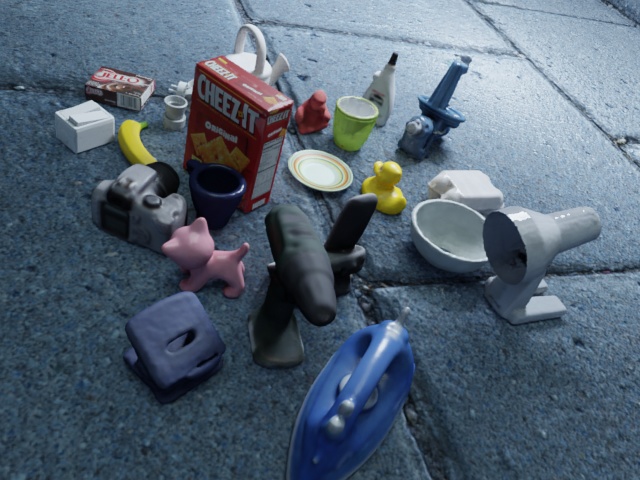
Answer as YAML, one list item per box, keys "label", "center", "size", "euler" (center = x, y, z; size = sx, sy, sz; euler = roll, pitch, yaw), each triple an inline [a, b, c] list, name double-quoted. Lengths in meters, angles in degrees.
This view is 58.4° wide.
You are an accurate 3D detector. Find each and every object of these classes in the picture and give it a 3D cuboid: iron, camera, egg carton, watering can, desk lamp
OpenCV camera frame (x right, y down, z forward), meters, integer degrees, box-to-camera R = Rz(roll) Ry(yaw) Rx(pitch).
- label: "iron"
  center: [0.044, 0.194, 0.705]
  size: [0.118, 0.141, 0.259]
  euler: [30, 42, 12]
- label: "camera"
  center: [-0.264, -0.069, 0.903]
  size: [0.143, 0.101, 0.137]
  euler: [23, 41, 4]
- label: "egg carton"
  center: [0.297, -0.091, 1.170]
  size: [0.151, 0.069, 0.107]
  euler: [-5, 46, -25]
- label: "watering can"
  center: [-0.146, -0.351, 1.186]
  size: [0.100, 0.194, 0.173]
  euler: [33, 43, 16]
- label: "desk lamp"
  center: [0.351, 0.033, 0.945]
  size: [0.204, 0.213, 0.117]
  euler: [-4, 46, -25]

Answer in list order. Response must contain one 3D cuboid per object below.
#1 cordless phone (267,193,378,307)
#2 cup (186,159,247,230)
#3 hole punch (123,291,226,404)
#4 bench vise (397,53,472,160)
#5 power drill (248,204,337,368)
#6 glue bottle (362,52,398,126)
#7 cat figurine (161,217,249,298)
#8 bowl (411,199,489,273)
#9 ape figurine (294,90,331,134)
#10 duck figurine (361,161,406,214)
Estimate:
- label: "cordless phone"
  center: [0.008, 0.003, 0.866]
  size: [0.148, 0.185, 0.094]
  euler: [-17, 52, -34]
- label: "cup"
  center: [-0.182, -0.071, 0.942]
  size: [0.117, 0.095, 0.092]
  euler: [38, 44, 20]
- label: "hole punch"
  center: [-0.179, 0.133, 0.723]
  size: [0.101, 0.091, 0.109]
  euler: [40, 45, 22]
- label: "bench vise"
  center: [0.269, -0.290, 1.261]
  size: [0.121, 0.220, 0.207]
  euler: [23, 41, 5]
- label: "power drill"
  center: [-0.038, 0.072, 0.754]
  size: [0.076, 0.208, 0.229]
  euler: [2, 44, -19]
- label: "glue bottle"
  center: [0.144, -0.352, 1.316]
  size: [0.078, 0.173, 0.037]
  euler: [27, 41, 9]
- label: "cat figurine"
  center: [-0.165, 0.021, 0.831]
  size: [0.128, 0.118, 0.067]
  euler: [5, 43, -16]
- label: "bowl"
  center: [0.234, 0.005, 1.037]
  size: [0.167, 0.075, 0.167]
  euler: [11, 41, -10]
- label: "ape figurine"
  center: [-0.012, -0.282, 1.240]
  size: [0.078, 0.092, 0.076]
  euler: [16, 41, -4]
- label: "duck figurine"
  center: [0.133, -0.108, 1.112]
  size: [0.078, 0.086, 0.104]
  euler: [-17, 53, -35]
